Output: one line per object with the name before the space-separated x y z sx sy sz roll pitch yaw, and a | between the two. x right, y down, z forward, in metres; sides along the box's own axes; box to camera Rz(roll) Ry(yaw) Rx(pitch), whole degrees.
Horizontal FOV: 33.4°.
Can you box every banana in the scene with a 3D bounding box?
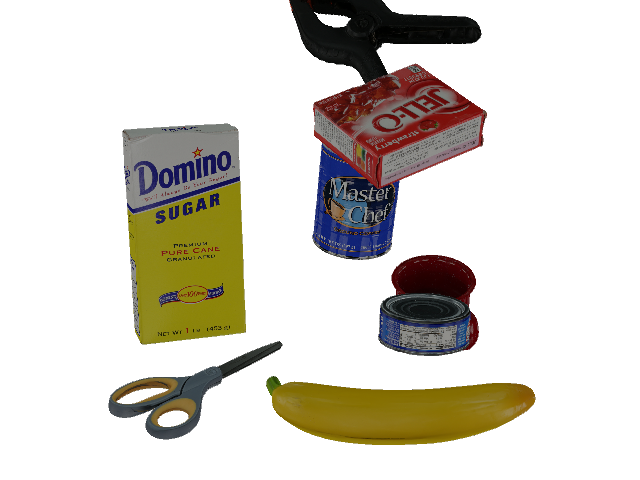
banana | 0.048 0.115 0.744 0.198 0.037 0.069 2 29 14

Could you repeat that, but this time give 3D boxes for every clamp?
clamp | 0.050 -0.181 0.923 0.120 0.172 0.039 -39 -24 -20

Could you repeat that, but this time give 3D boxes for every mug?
mug | 0.133 0.080 1.193 0.093 0.081 0.117 -25 40 -31

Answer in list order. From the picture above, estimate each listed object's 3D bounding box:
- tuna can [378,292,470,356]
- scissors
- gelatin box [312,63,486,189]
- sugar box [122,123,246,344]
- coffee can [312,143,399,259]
tuna can | 0.097 0.077 0.995 0.086 0.034 0.086 1 15 0
scissors | -0.104 0.145 1.038 0.201 0.016 0.096 -12 32 -28
gelatin box | 0.051 -0.077 0.694 0.089 0.030 0.073 -24 46 -24
sugar box | -0.113 -0.006 0.893 0.093 0.176 0.048 -6 16 -17
coffee can | 0.046 -0.061 1.329 0.103 0.140 0.103 4 27 -2
